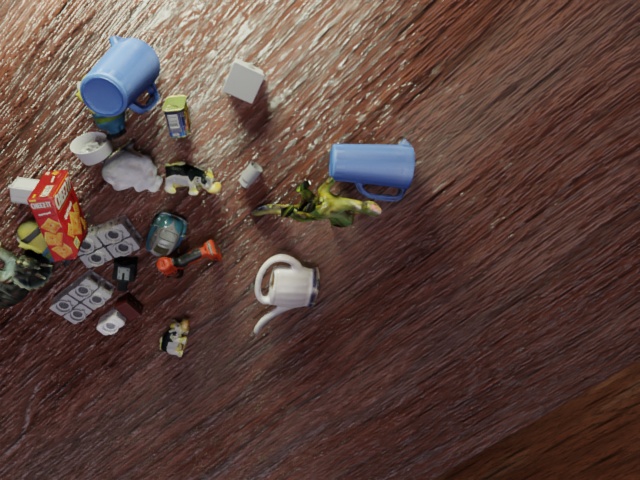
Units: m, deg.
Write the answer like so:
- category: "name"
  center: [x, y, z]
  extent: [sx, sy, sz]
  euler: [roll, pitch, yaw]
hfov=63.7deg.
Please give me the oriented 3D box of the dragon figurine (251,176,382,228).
- category: "dragon figurine"
  center: [0.005, -0.080, 1.598]
  extent: [0.408, 0.124, 0.240]
  euler: [-8, 152, 39]

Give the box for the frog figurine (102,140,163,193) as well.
- category: "frog figurine"
  center: [-0.534, -0.188, 1.472]
  extent: [0.138, 0.124, 0.157]
  euler: [-40, 109, -3]

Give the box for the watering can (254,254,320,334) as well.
- category: "watering can"
  center: [-0.118, 0.194, 1.784]
  extent: [0.224, 0.106, 0.340]
  euler: [5, 121, -11]
